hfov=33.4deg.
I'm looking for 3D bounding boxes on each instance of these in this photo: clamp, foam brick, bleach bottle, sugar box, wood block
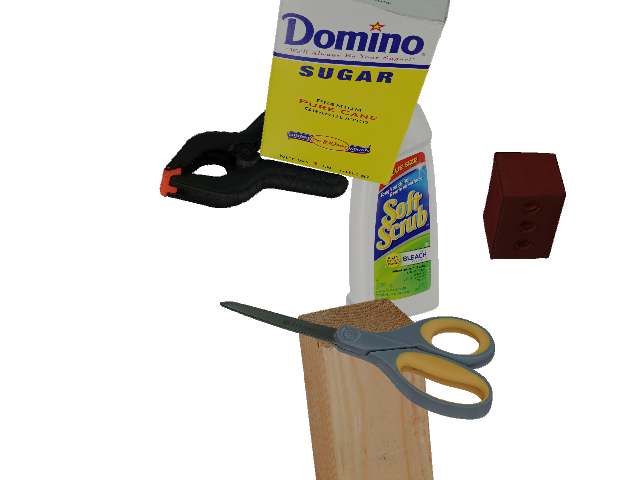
[{"bbox_3d":[-0.069,-0.081,0.985,0.171,0.120,0.039,-7,-38,-23],"label":"clamp"},{"bbox_3d":[0.169,-0.029,0.893,0.053,0.051,0.078,-1,-43,-1],"label":"foam brick"},{"bbox_3d":[0.070,-0.044,1.117,0.102,0.251,0.068,-11,21,-15],"label":"bleach bottle"},{"bbox_3d":[0.016,-0.103,0.652,0.093,0.048,0.176,12,-26,0],"label":"sugar box"},{"bbox_3d":[0.042,0.168,0.962,0.090,0.206,0.091,-11,18,-15],"label":"wood block"}]

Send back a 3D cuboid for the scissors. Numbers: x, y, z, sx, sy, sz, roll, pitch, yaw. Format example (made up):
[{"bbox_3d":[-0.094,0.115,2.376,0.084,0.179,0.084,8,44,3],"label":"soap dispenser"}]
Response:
[{"bbox_3d":[0.037,0.063,0.759,0.202,0.016,0.096,26,42,22],"label":"scissors"}]
